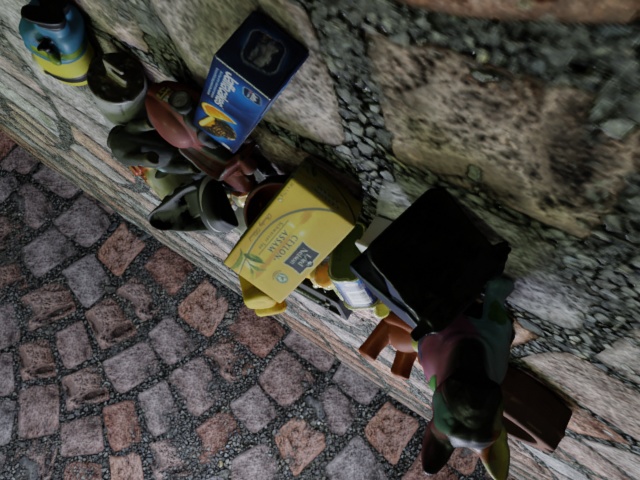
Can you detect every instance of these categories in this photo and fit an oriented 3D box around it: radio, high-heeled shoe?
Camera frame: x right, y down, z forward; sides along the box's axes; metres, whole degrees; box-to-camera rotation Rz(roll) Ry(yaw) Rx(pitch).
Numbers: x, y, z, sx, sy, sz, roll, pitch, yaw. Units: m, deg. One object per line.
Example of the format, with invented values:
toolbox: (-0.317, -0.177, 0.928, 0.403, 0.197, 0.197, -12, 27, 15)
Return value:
radio: (-0.028, 0.071, 1.099, 0.230, 0.073, 0.131, 28, 164, 27)
high-heeled shoe: (-0.206, -0.039, 0.815, 0.249, 0.145, 0.086, -129, 16, -75)

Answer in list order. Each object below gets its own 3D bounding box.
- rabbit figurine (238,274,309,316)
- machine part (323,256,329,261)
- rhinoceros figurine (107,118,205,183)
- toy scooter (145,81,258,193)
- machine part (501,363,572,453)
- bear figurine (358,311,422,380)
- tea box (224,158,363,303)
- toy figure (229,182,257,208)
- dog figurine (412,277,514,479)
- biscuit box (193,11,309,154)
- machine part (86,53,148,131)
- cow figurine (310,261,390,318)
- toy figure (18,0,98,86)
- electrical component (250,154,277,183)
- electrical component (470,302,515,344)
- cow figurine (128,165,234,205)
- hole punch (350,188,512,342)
rabbit figurine: (-0.056, 0.045, 0.966, 0.121, 0.173, 0.162, 61, -165, -58)
machine part: (-0.002, -0.003, 0.837, 0.084, 0.039, 0.139, 65, 171, 2)
rhinoceros figurine: (-0.231, -0.127, 0.825, 0.112, 0.073, 0.190, -10, 170, 32)
toy scooter: (-0.137, -0.126, 0.677, 0.183, 0.075, 0.135, 47, 169, -27)
machine part: (0.329, 0.284, 0.974, 0.201, 0.087, 0.201, 38, 164, -16)
bear figurine: (0.173, 0.186, 0.930, 0.120, 0.132, 0.196, 33, 173, -20)
tea box: (-0.036, -0.009, 0.688, 0.098, 0.068, 0.169, 36, 123, -8)
toy figure: (-0.097, -0.066, 0.853, 0.155, 0.058, 0.064, 27, 141, 33)
dog figurine: (0.159, 0.158, 0.610, 0.109, 0.219, 0.191, 7, 149, 5)
biscuit box: (-0.078, -0.147, 0.535, 0.063, 0.059, 0.203, 37, 165, -12)
machine part: (-0.288, -0.201, 0.794, 0.079, 0.079, 0.243, 35, 167, -2)
cow figurine: (0.045, 0.068, 0.902, 0.167, 0.068, 0.098, 27, 178, -27)
toy figure: (-0.349, -0.264, 0.723, 0.089, 0.082, 0.180, 40, 162, -12)
electrical component: (-0.094, -0.105, 0.781, 0.063, 0.021, 0.093, 20, 159, 44)
electrical component: (0.239, 0.138, 0.774, 0.075, 0.048, 0.119, 25, 163, 35)
cow figurine: (-0.238, -0.096, 0.981, 0.194, 0.127, 0.085, 53, 161, -11)
hole punch: (0.106, 0.025, 0.555, 0.116, 0.142, 0.092, 50, 163, -2)
